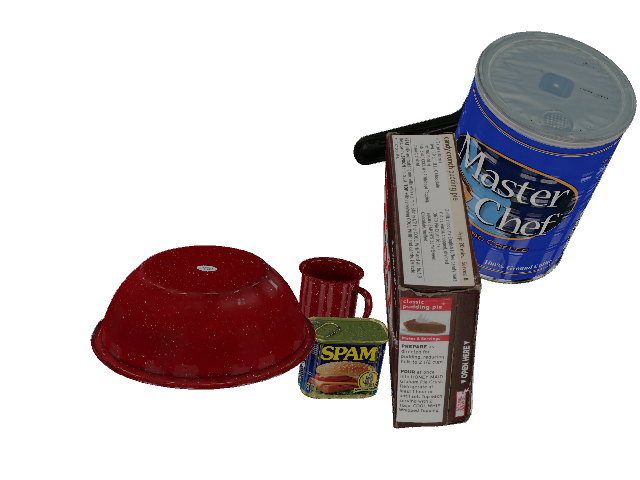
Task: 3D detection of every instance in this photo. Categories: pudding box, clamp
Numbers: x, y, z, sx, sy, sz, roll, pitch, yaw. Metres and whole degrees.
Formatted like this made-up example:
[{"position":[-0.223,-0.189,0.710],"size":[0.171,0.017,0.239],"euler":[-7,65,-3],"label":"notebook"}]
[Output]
[{"position":[0.049,0.016,0.499],"size":[0.039,0.090,0.113],"euler":[-3,41,0],"label":"pudding box"},{"position":[0.156,-0.096,0.933],"size":[0.209,0.036,0.165],"euler":[-31,39,-27],"label":"clamp"}]

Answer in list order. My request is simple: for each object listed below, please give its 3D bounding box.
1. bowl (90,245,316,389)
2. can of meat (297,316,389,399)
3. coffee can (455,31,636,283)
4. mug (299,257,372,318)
[{"position":[-0.082,0.045,0.762],"size":[0.162,0.055,0.162],"euler":[2,21,-1],"label":"bowl"},{"position":[0.026,0.143,1.288],"size":[0.102,0.084,0.057],"euler":[3,24,-15],"label":"can of meat"},{"position":[0.137,-0.053,0.718],"size":[0.102,0.103,0.140],"euler":[0,-40,-11],"label":"coffee can"},{"position":[0.022,0.081,1.513],"size":[0.117,0.081,0.093],"euler":[18,23,27],"label":"mug"}]
